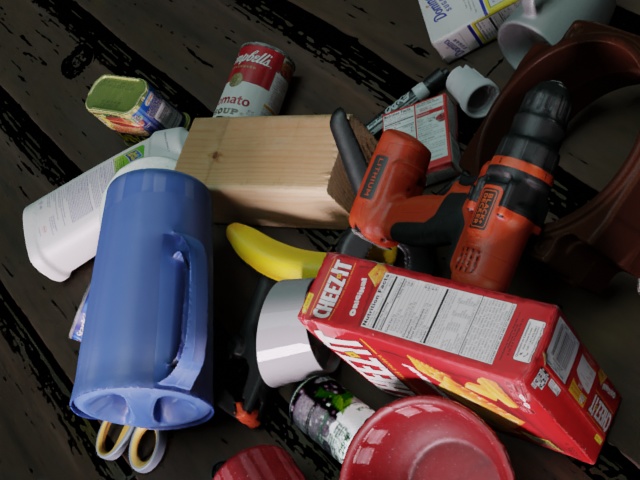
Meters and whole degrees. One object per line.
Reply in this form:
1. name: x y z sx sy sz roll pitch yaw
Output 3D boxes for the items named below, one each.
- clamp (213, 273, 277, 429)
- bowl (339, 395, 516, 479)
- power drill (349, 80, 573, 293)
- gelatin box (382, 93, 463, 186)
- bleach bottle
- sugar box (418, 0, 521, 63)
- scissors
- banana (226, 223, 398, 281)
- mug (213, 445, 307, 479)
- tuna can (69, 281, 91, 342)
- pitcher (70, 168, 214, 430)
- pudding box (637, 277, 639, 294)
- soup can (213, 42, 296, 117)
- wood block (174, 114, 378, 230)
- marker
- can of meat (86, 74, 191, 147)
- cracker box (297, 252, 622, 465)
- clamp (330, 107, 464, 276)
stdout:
1. clamp: -0.090 0.113 1.067 0.120 0.039 0.171 -26 44 27
2. bowl: 0.095 0.205 0.851 0.162 0.055 0.162 -6 79 34
3. power drill: 0.115 -0.050 0.893 0.188 0.057 0.184 14 79 56
4. gelatin box: 0.102 -0.096 1.070 0.073 0.030 0.089 -18 54 26
5. bleach bottle: -0.228 -0.054 1.250 0.251 0.068 0.102 -29 54 13
6. sugar box: 0.191 -0.264 1.104 0.176 0.048 0.093 -27 50 23
7. scissors: -0.160 0.150 1.087 0.096 0.016 0.202 39 97 37
8. banana: -0.007 0.017 1.057 0.198 0.037 0.069 1 58 20
9. mug: -0.048 0.243 0.931 0.082 0.093 0.117 51 130 48
10. tuna can: -0.242 0.073 1.166 0.086 0.033 0.086 -159 91 -83
11. pitcher: -0.158 0.052 1.034 0.149 0.145 0.243 -6 64 12
12. pudding box: 0.306 -0.005 0.868 0.090 0.039 0.113 -10 59 31
13. soup can: -0.076 -0.163 1.209 0.069 0.068 0.102 5 67 37
14. wood block: -0.043 -0.071 1.114 0.206 0.090 0.090 4 66 36
15. marker: 0.086 -0.140 1.116 0.121 0.020 0.020 -37 48 10
16. can of meat: -0.222 -0.155 1.292 0.102 0.083 0.057 13 71 39
17. cracker box: 0.111 0.094 0.854 0.214 0.164 0.072 13 68 39
18. clamp: 0.080 -0.013 0.999 0.164 0.036 0.210 7 84 0
